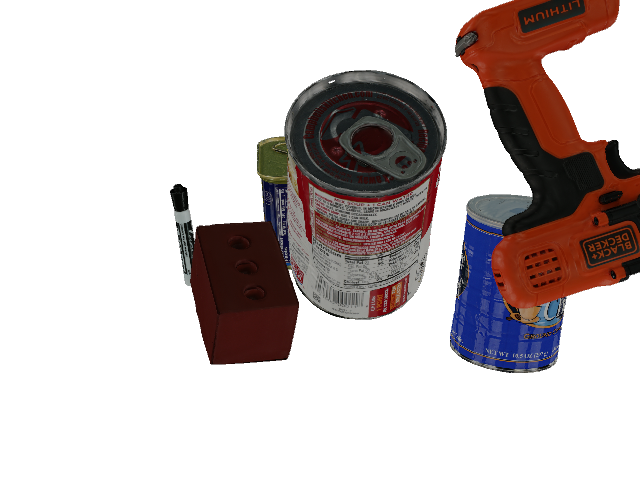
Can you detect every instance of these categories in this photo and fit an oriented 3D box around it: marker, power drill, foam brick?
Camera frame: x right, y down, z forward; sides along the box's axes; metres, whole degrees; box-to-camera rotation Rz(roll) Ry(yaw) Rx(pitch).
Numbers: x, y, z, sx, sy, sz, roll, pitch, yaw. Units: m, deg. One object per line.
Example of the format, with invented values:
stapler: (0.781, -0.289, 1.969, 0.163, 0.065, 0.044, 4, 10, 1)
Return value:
marker: (-0.149, -0.006, 1.182, 0.020, 0.121, 0.020, -5, 27, 2)
power drill: (0.176, -0.067, 0.664, 0.184, 0.187, 0.057, -18, -2, -5)
foam brick: (-0.051, 0.034, 0.686, 0.053, 0.051, 0.078, -4, 46, -19)

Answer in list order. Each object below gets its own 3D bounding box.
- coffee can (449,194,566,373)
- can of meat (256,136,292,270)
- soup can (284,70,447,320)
coffee can: (0.179, 0.038, 0.993, 0.103, 0.140, 0.103, 4, 18, -2)
can of meat: (-0.022, -0.032, 0.891, 0.057, 0.084, 0.102, -3, 23, -2)
soup can: (0.019, -0.017, 0.483, 0.068, 0.068, 0.102, 0, -35, 0)
